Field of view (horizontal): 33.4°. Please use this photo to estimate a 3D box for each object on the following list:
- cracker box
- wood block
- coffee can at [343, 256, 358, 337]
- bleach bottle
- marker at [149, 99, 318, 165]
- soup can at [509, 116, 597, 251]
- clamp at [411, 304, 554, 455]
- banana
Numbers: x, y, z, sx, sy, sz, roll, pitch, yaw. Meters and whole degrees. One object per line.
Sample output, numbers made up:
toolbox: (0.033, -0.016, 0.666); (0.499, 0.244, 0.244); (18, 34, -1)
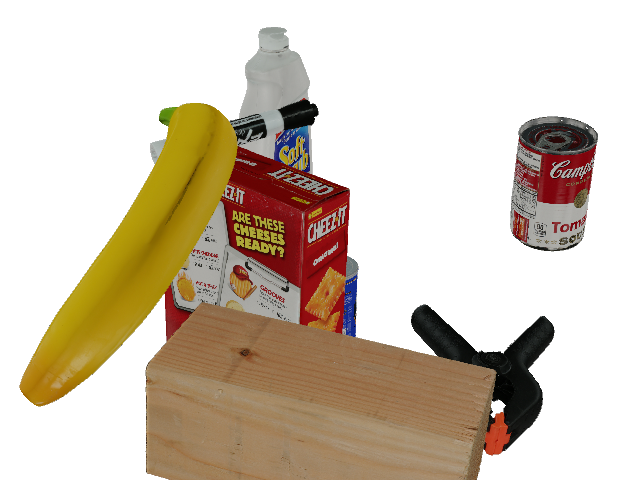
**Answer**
cracker box: (-0.059, 0.033, 0.944); (0.164, 0.214, 0.071); (23, 34, 32)
wood block: (0.000, 0.118, 0.691); (0.206, 0.090, 0.090); (12, 29, 15)
coffee can: (0.002, 0.099, 1.524); (0.103, 0.140, 0.103); (0, 21, 0)
bleach bottle: (-0.054, -0.101, 1.151); (0.068, 0.251, 0.102); (20, 32, 36)
marker: (-0.057, -0.074, 0.734); (0.121, 0.020, 0.020); (-19, 6, -18)
soup can: (0.206, -0.050, 0.952); (0.068, 0.102, 0.068); (-1, 32, 0)
clamp: (0.144, 0.105, 0.853); (0.120, 0.039, 0.171); (-4, 33, -3)
banana: (-0.081, -0.007, 0.516); (0.037, 0.197, 0.070); (38, -43, -19)
